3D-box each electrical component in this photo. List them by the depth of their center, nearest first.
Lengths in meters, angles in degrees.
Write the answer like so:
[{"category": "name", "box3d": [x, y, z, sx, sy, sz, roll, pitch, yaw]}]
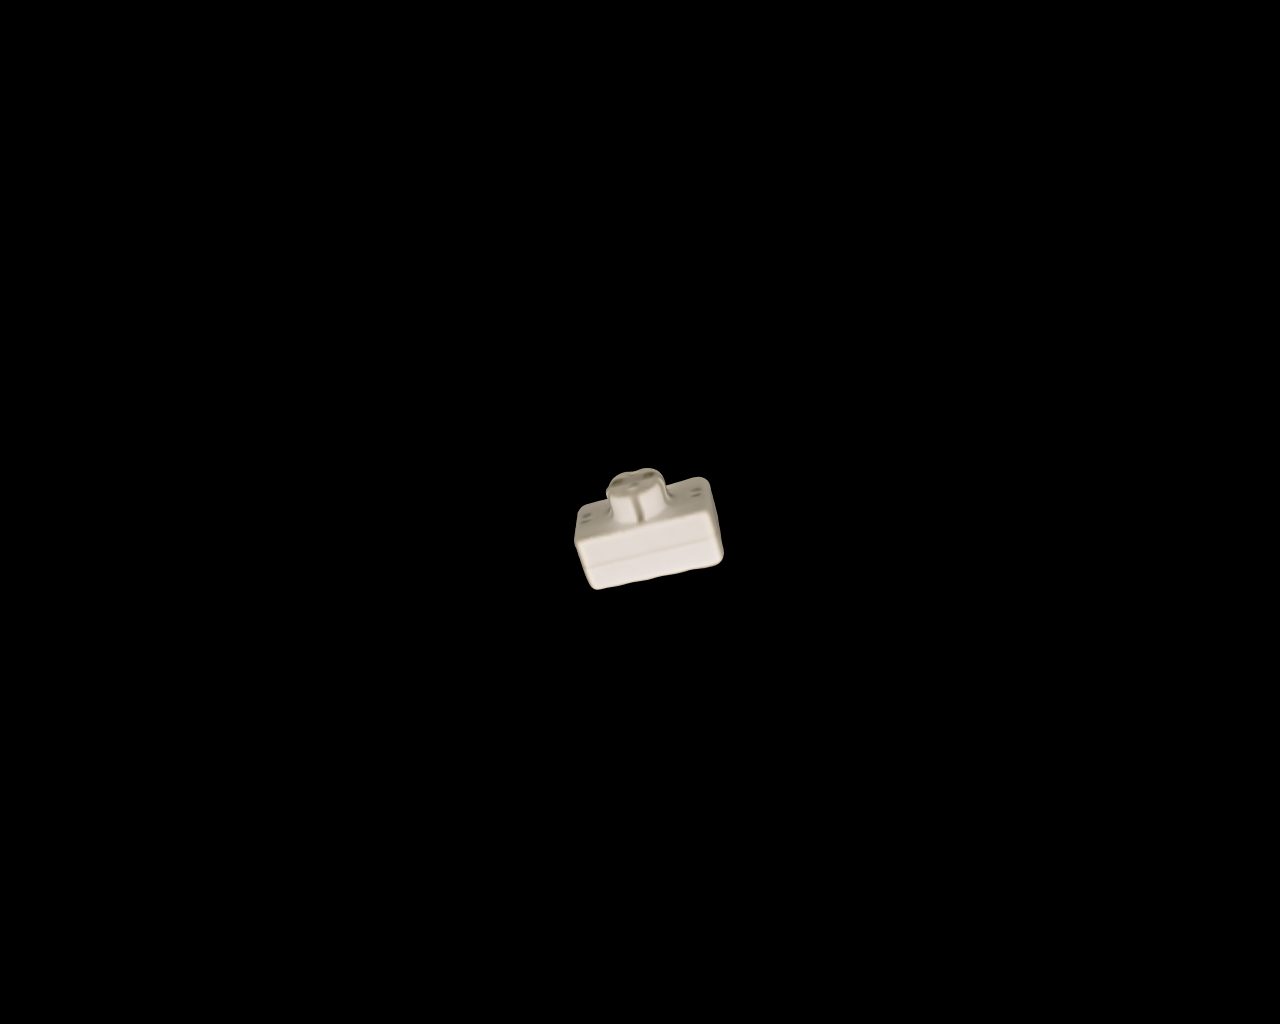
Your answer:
[{"category": "electrical component", "box3d": [0.001, -0.003, 0.650, 0.083, 0.075, 0.047, -14, 26, 7]}]
